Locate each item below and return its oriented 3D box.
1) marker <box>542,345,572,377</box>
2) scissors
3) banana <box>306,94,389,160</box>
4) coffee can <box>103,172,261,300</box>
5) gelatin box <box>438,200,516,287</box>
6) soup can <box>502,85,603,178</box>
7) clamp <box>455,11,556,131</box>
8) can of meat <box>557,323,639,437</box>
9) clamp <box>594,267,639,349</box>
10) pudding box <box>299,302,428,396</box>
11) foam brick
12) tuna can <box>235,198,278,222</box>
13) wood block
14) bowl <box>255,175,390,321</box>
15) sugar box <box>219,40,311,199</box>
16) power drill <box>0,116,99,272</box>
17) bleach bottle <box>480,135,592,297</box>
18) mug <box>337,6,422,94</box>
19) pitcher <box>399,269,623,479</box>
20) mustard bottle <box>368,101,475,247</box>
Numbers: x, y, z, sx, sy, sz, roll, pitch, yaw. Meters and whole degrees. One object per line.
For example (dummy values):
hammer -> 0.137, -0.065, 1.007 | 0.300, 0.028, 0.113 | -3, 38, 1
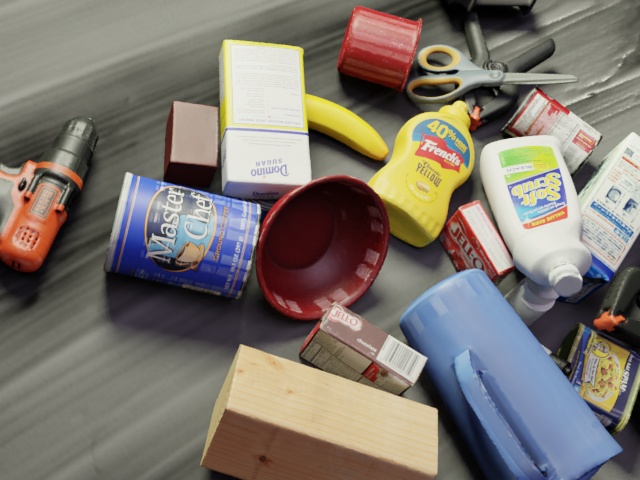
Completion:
marker -> 0.221, 0.112, 1.154 | 0.020, 0.020, 0.121 | -34, 50, -27
scissors -> 0.202, -0.209, 1.294 | 0.202, 0.016, 0.096 | -10, 57, 6
banana -> -0.016, -0.135, 1.228 | 0.197, 0.037, 0.069 | 6, 77, -13
coffee can -> -0.140, -0.003, 1.087 | 0.140, 0.103, 0.103 | 13, 62, -10
gelatin box -> 0.173, 0.011, 1.189 | 0.030, 0.073, 0.089 | -23, 73, -23
soup can -> 0.281, -0.130, 1.292 | 0.102, 0.069, 0.068 | 37, 60, 3
clamp -> 0.208, -0.213, 1.329 | 0.120, 0.039, 0.171 | 26, 61, 17
can of meat -> 0.299, 0.152, 1.167 | 0.084, 0.057, 0.102 | 28, 61, 0
clamp -> 0.380, 0.060, 1.207 | 0.209, 0.036, 0.164 | -6, 76, -37
pudding box -> 0.042, 0.119, 1.088 | 0.113, 0.090, 0.039 | 33, 62, 1
foam brick -> -0.140, -0.104, 1.165 | 0.053, 0.051, 0.078 | 7, 64, -14
tuna can -> -0.055, -0.062, 1.180 | 0.086, 0.034, 0.086 | 6, 63, -13
wood block -> 0.002, 0.190, 1.026 | 0.206, 0.091, 0.090 | 19, 35, -7
bowl -> -0.007, 0.001, 1.122 | 0.161, 0.162, 0.055 | -20, 30, -24
sugar box -> -0.062, -0.130, 1.164 | 0.093, 0.048, 0.176 | 3, 68, -13
power drill -> -0.337, -0.076, 1.091 | 0.187, 0.057, 0.184 | 21, 61, -5
bleach bottle -> 0.245, -0.025, 1.161 | 0.102, 0.068, 0.251 | -6, 34, -2
mug -> 0.070, -0.234, 1.277 | 0.081, 0.093, 0.117 | 15, 31, -4
pitcher -> 0.183, 0.153, 1.086 | 0.144, 0.149, 0.243 | -25, 71, -24
mustard bottle -> 0.127, -0.090, 1.232 | 0.096, 0.058, 0.191 | 36, 59, -9
